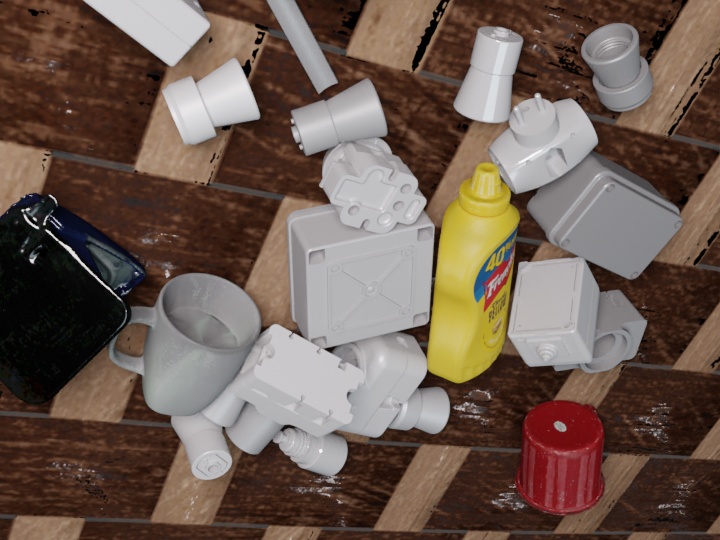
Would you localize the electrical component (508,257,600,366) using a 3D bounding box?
[{"bbox_3d":[0.172,0.044,0.948,0.062,0.096,0.061,-7,140,28],"label":"electrical component"}]

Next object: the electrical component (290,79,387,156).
[{"bbox_3d":[-0.018,-0.109,0.784,0.065,0.044,0.044,-19,132,-3],"label":"electrical component"}]

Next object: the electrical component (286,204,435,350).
[{"bbox_3d":[0.000,0.000,0.868,0.109,0.056,0.108,-12,131,-15],"label":"electrical component"}]

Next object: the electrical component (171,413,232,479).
[{"bbox_3d":[-0.133,0.146,0.920,0.044,0.065,0.044,-13,131,-15],"label":"electrical component"}]

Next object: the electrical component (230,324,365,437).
[{"bbox_3d":[-0.052,0.091,0.865,0.089,0.050,0.056,30,147,-17],"label":"electrical component"}]

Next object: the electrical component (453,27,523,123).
[{"bbox_3d":[0.098,-0.148,0.805,0.044,0.044,0.065,-2,122,-23],"label":"electrical component"}]

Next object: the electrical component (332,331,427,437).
[{"bbox_3d":[0.006,0.097,0.952,0.059,0.053,0.095,18,118,-34],"label":"electrical component"}]

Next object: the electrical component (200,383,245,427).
[{"bbox_3d":[-0.106,0.094,0.907,0.044,0.044,0.065,28,107,-38],"label":"electrical component"}]

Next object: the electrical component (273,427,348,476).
[{"bbox_3d":[-0.047,0.163,0.990,0.078,0.040,0.040,26,112,-38],"label":"electrical component"}]

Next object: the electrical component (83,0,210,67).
[{"bbox_3d":[-0.126,-0.185,0.666,0.076,0.047,0.083,-44,131,13],"label":"electrical component"}]

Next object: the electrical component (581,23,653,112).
[{"bbox_3d":[0.202,-0.158,0.841,0.045,0.045,0.055,-33,133,3],"label":"electrical component"}]

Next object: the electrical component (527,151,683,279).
[{"bbox_3d":[0.212,-0.047,0.927,0.113,0.057,0.078,21,116,-36],"label":"electrical component"}]

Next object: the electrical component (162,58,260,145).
[{"bbox_3d":[-0.102,-0.114,0.737,0.055,0.045,0.045,-23,133,-5],"label":"electrical component"}]

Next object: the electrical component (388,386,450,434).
[{"bbox_3d":[0.049,0.128,1.003,0.055,0.045,0.045,12,121,-31],"label":"electrical component"}]

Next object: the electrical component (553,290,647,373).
[{"bbox_3d":[0.219,0.059,1.017,0.089,0.055,0.050,-7,129,-20],"label":"electrical component"}]

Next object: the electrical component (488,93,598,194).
[{"bbox_3d":[0.140,-0.109,0.850,0.077,0.043,0.079,-31,142,2],"label":"electrical component"}]

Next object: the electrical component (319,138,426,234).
[{"bbox_3d":[0.004,-0.068,0.815,0.078,0.057,0.058,13,120,-33],"label":"electrical component"}]
